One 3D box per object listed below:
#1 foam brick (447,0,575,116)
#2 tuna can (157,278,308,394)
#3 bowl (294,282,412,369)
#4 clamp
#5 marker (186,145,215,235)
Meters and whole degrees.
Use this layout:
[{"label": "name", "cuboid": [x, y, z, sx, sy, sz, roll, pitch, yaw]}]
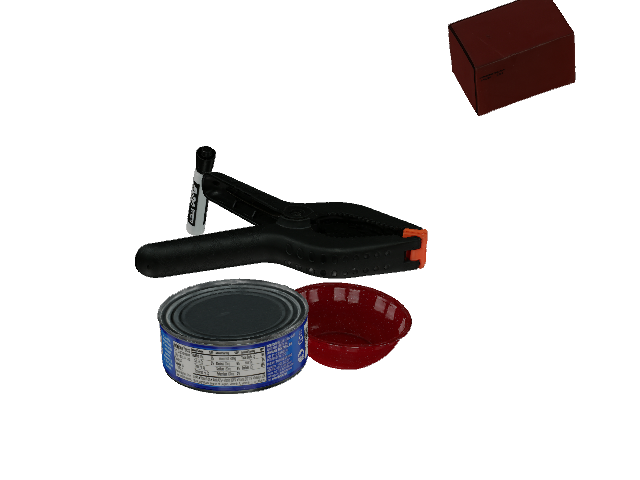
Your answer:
[{"label": "foam brick", "cuboid": [0.139, -0.136, 0.777, 0.078, 0.051, 0.053, -19, -37, -2]}, {"label": "tuna can", "cuboid": [-0.049, 0.054, 0.610, 0.086, 0.034, 0.086, -1, 21, 0]}, {"label": "bowl", "cuboid": [0.029, 0.111, 1.307, 0.162, 0.055, 0.162, 5, 25, -2]}, {"label": "clamp", "cuboid": [-0.022, -0.010, 0.828, 0.210, 0.036, 0.164, 4, 27, 5]}, {"label": "marker", "cuboid": [-0.117, -0.049, 1.048, 0.020, 0.020, 0.121, 0, -38, -13]}]
